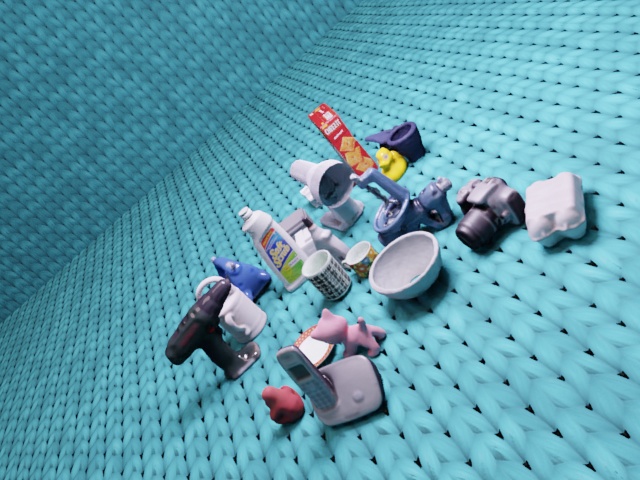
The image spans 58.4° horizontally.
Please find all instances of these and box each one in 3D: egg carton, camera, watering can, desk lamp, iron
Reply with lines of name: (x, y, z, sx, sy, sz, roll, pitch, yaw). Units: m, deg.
egg carton: (0.437, -0.059, 1.063, 0.107, 0.070, 0.150, -21, 34, 34)
camera: (0.325, -0.058, 1.169, 0.137, 0.101, 0.142, -47, 28, -10)
watering can: (-0.237, 0.166, 1.461, 0.101, 0.194, 0.172, -49, 29, -13)
desk lamp: (0.021, -0.126, 1.528, 0.118, 0.214, 0.202, -49, 29, -14)
iron: (-0.251, 0.095, 1.636, 0.119, 0.142, 0.257, -51, 29, -17)

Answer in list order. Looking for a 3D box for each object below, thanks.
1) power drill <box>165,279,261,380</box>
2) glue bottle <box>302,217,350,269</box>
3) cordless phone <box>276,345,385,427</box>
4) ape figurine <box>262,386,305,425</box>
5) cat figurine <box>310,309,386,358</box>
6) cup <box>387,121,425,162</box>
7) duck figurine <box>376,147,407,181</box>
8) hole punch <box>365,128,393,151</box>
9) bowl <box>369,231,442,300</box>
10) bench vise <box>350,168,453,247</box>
power drill: (-0.242, 0.229, 1.365, 0.230, 0.209, 0.075, -44, 28, -3)
glue bottle: (0.013, 0.005, 1.396, 0.078, 0.173, 0.037, -17, 37, 38)
cordless phone: (0.019, 0.245, 1.036, 0.147, 0.185, 0.094, -29, 31, 23)
ape figurine: (-0.081, 0.324, 1.151, 0.075, 0.092, 0.078, 0, 49, 51)
cat figurine: (0.049, 0.183, 1.158, 0.127, 0.118, 0.067, -18, 36, 37)
cup: (0.240, -0.268, 1.578, 0.091, 0.095, 0.117, -38, 28, 8)
duck figurine: (0.189, -0.219, 1.583, 0.077, 0.086, 0.104, -19, 35, 36)
hole punch: (0.199, -0.292, 1.669, 0.101, 0.091, 0.108, -47, 28, -9)
bowl: (0.189, 0.066, 1.193, 0.167, 0.075, 0.167, -31, 30, 20)
bench vise: (0.180, -0.102, 1.285, 0.207, 0.220, 0.121, -38, 28, 7)
